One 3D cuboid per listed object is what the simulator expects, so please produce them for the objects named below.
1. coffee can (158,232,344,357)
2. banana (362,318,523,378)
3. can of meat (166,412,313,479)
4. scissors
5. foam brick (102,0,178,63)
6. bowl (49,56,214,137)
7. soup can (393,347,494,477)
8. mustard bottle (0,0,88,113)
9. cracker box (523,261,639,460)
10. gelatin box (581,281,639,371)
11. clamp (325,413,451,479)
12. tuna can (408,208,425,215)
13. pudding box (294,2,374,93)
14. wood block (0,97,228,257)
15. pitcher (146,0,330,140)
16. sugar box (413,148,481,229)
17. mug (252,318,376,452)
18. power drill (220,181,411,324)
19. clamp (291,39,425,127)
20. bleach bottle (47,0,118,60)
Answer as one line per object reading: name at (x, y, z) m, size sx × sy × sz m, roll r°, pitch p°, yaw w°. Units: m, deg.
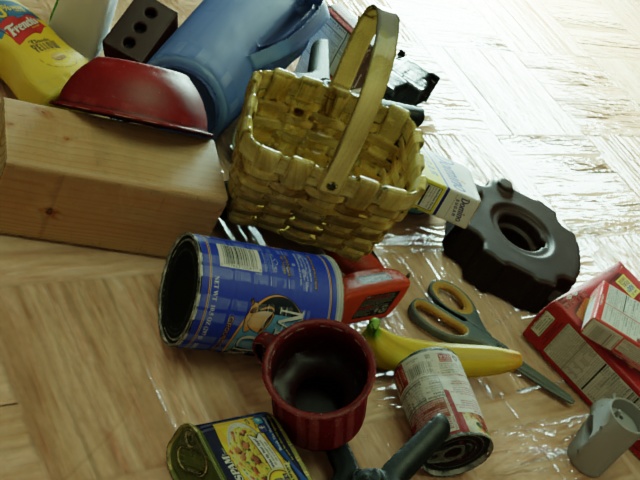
coffee can at (-0.063, 0.054, 0.963) m, size 0.140 × 0.103 × 0.103 m, roll 10°, pitch 42°, yaw -26°
banana at (0.108, 0.113, 1.048) m, size 0.197 × 0.070 × 0.037 m, roll 14°, pitch 70°, yaw -33°
can of meat at (-0.061, 0.189, 0.849) m, size 0.083 × 0.058 × 0.102 m, roll -5°, pitch 50°, yaw -40°
scissors at (0.187, 0.104, 1.154) m, size 0.201 × 0.016 × 0.096 m, roll 25°, pitch 38°, yaw -9°
foam brick at (-0.202, -0.228, 1.202) m, size 0.053 × 0.051 × 0.078 m, roll 30°, pitch 73°, yaw 2°
bowl at (-0.178, -0.142, 1.041) m, size 0.162 × 0.055 × 0.162 m, roll 11°, pitch 3°, yaw -1°
soup can at (0.113, 0.159, 0.995) m, size 0.068 × 0.069 × 0.102 m, roll 9°, pitch 42°, yaw -27°
mustard bottle at (-0.317, -0.204, 1.118) m, size 0.192 × 0.058 × 0.096 m, roll 42°, pitch 36°, yaw 14°
cracker box at (0.355, 0.137, 1.187) m, size 0.163 × 0.072 × 0.214 m, roll -20°, pitch 61°, yaw -45°
gelatin box at (0.325, 0.094, 1.131) m, size 0.089 × 0.030 × 0.073 m, roll 32°, pitch 39°, yaw 2°
clamp at (0.051, 0.205, 0.895) m, size 0.120 × 0.039 × 0.171 m, roll -8°, pitch 42°, yaw 11°
tuna can at (0.106, -0.070, 1.281) m, size 0.086 × 0.034 × 0.086 m, roll 19°, pitch 38°, yaw -16°
pudding box at (0.022, -0.224, 1.332) m, size 0.039 × 0.114 × 0.090 m, roll -19°, pitch 59°, yaw -42°
wood block at (-0.202, -0.053, 0.998) m, size 0.205 × 0.091 × 0.090 m, roll 9°, pitch 42°, yaw -27°
pitcher at (-0.100, -0.211, 1.211) m, size 0.145 × 0.149 × 0.242 m, roll 31°, pitch 40°, yaw 0°
sugar box at (0.090, -0.080, 1.201) m, size 0.176 × 0.048 × 0.093 m, roll 19°, pitch 27°, yaw -14°
mug at (-0.010, 0.120, 0.900) m, size 0.117 × 0.081 × 0.093 m, roll 30°, pitch 61°, yaw 20°
power drill at (-0.007, 0.001, 1.100) m, size 0.184 × 0.057 × 0.188 m, roll -7°, pitch 51°, yaw -40°
clamp at (0.016, -0.152, 1.173) m, size 0.165 × 0.036 × 0.209 m, roll 34°, pitch 35°, yaw 13°
bleach bottle at (-0.228, -0.314, 1.144) m, size 0.068 × 0.251 × 0.102 m, roll 21°, pitch 38°, yaw -14°
